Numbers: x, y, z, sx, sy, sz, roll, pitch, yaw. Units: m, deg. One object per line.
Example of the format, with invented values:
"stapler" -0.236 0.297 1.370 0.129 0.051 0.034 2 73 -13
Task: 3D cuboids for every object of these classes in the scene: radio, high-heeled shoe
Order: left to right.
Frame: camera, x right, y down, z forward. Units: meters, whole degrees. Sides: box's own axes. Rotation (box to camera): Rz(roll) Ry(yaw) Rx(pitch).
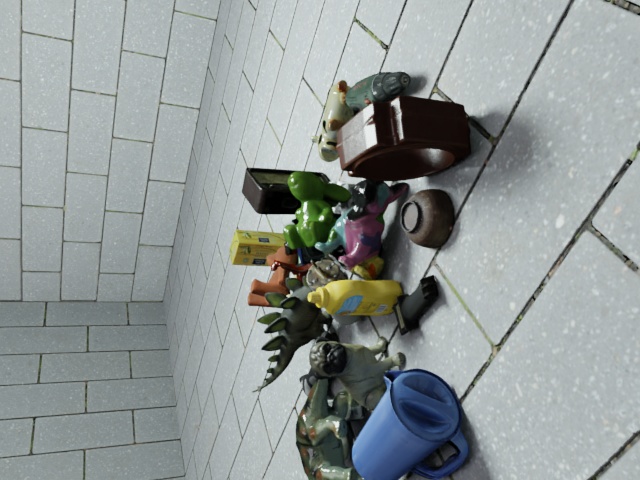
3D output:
"radio" -0.075 -0.124 1.393 0.131 0.229 0.073 55 138 49
"high-heeled shoe" -0.007 0.302 1.332 0.145 0.086 0.248 28 129 46

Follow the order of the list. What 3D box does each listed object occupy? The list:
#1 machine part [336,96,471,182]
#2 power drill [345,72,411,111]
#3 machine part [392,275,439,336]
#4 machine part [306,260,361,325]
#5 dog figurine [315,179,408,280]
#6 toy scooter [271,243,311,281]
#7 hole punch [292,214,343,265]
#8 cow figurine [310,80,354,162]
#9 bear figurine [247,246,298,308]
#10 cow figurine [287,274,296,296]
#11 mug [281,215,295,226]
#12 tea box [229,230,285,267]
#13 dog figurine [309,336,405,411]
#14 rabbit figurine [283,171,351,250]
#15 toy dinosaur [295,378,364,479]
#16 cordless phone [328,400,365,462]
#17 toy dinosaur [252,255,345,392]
"machine part" 0.147 -0.169 0.950 0.201 0.201 0.087 152 116 -61
"power drill" 0.113 -0.262 1.182 0.232 0.086 0.207 -147 60 -64
"machine part" 0.182 0.123 1.035 0.138 0.039 0.084 118 154 -45
"machine part" 0.036 0.118 1.187 0.243 0.079 0.079 58 -173 -47
"dog figurine" 0.107 -0.033 1.142 0.109 0.191 0.219 34 88 43
"toy scooter" -0.061 0.034 1.416 0.075 0.135 0.183 -155 69 -65
"hole punch" -0.003 -0.004 1.346 0.116 0.142 0.092 68 151 22
"cow figurine" 0.036 -0.291 1.339 0.127 0.085 0.194 -146 67 -70
"bear figurine" -0.133 0.094 1.570 0.120 0.132 0.196 115 162 -57
"cow figurine" -0.044 0.163 1.476 0.098 0.068 0.167 -31 62 54
"mug" -0.050 -0.066 1.507 0.107 0.081 0.109 -48 41 43
"tea box" -0.191 0.027 1.690 0.068 0.169 0.098 -113 34 -44
"dog figurine" 0.057 0.281 1.099 0.121 0.190 0.172 -166 79 -65
"rabbit figurine" -0.007 -0.078 1.211 0.121 0.159 0.170 -7 100 63
"toy dinosaur" 0.003 0.445 1.171 0.192 0.131 0.405 -17 72 31
"cordless phone" 0.048 0.439 1.241 0.184 0.088 0.146 -30 58 44
"toy dinosaur" -0.053 0.207 1.339 0.105 0.198 0.470 -122 44 -56
